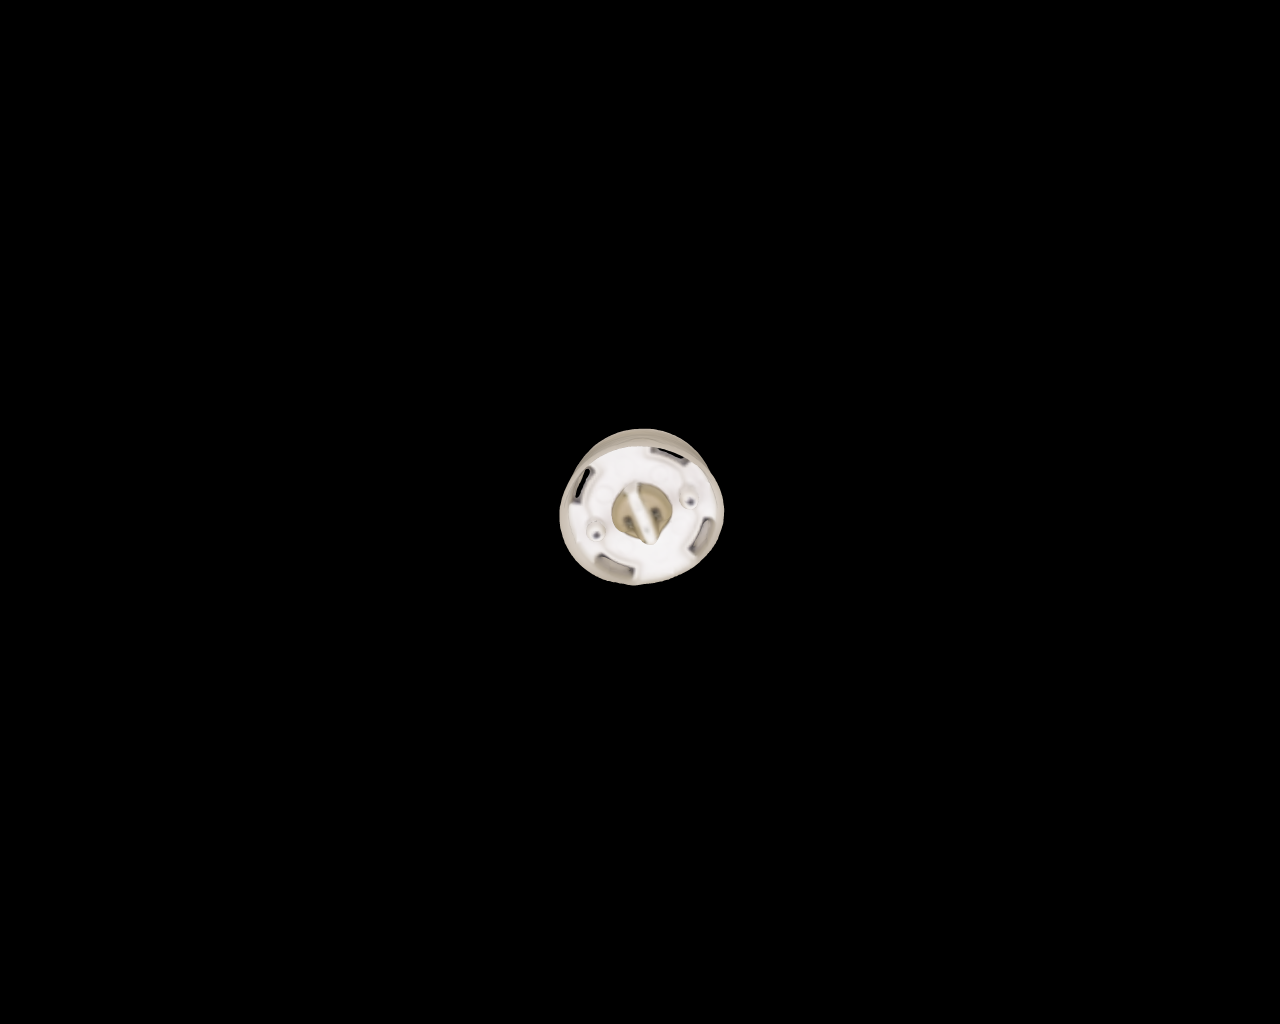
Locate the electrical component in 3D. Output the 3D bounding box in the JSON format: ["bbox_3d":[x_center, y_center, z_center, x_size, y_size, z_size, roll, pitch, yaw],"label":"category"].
[{"bbox_3d":[0.001,-0.003,0.650,0.099,0.099,0.064,0,20,0],"label":"electrical component"}]
